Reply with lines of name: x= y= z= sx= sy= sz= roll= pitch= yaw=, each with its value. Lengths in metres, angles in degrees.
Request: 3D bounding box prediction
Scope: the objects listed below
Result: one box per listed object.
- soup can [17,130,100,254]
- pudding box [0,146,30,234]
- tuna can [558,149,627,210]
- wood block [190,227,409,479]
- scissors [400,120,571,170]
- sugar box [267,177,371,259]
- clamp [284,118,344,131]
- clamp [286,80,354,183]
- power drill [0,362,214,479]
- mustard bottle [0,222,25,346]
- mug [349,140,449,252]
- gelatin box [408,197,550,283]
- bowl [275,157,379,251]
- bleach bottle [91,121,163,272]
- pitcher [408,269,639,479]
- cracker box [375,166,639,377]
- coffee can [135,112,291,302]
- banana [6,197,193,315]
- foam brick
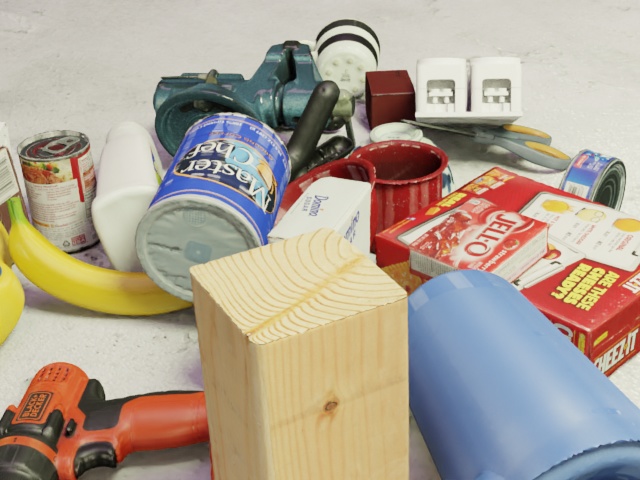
soup can: x=-0.247 y=-0.046 z=1.022 sx=0.068 sy=0.102 sz=0.068 roll=-3 pitch=29 yaw=1
pudding box: x=-0.325 y=-0.039 z=1.008 sx=0.090 sy=0.113 sz=0.039 roll=11 pitch=34 yaw=25
tuna can: x=0.247 y=-0.038 z=0.974 sx=0.034 sy=0.086 sz=0.086 roll=20 pitch=37 yaw=32
wood block: x=-0.008 y=0.111 z=0.610 sx=0.090 sy=0.206 sz=0.090 roll=-16 pitch=32 yaw=-23
scissors: x=0.183 y=-0.100 z=1.104 sx=0.201 sy=0.016 sz=0.096 roll=-3 pitch=33 yaw=-41
sugar box: x=0.001 y=0.053 z=0.742 sx=0.048 sy=0.176 sz=0.093 roll=9 pitch=32 yaw=20
clamp: x=-0.081 y=-0.153 z=1.266 sx=0.209 sy=0.036 sz=0.165 roll=-13 pitch=29 yaw=-20
clamp: x=-0.026 y=-0.072 z=1.023 sx=0.039 sy=0.120 sz=0.171 roll=27 pitch=64 yaw=26
power drill: x=-0.130 y=0.144 z=0.716 sx=0.187 sy=0.057 sz=0.184 roll=-1 pitch=29 yaw=4
mustard bottle: x=-0.299 y=0.050 z=0.899 sx=0.096 sy=0.058 sz=0.192 roll=-24 pitch=34 yaw=-9
mug: x=0.061 y=-0.037 z=0.996 sx=0.117 sy=0.081 sz=0.093 roll=-4 pitch=29 yaw=-1
gelatin box: x=0.123 y=0.006 z=0.823 sx=0.073 sy=0.030 sz=0.089 roll=23 pitch=44 yaw=38
bowl: x=-0.006 y=0.001 z=0.923 sx=0.162 sy=0.055 sz=0.162 roll=-31 pitch=25 yaw=16
bleach bottle: x=-0.182 y=-0.059 z=1.039 sx=0.068 sy=0.102 sz=0.251 roll=-17 pitch=31 yaw=-4
pitcher: x=0.136 y=0.119 z=0.678 sx=0.145 sy=0.149 sz=0.243 roll=-30 pitch=28 yaw=1
cracker box: x=0.177 y=0.026 z=0.883 sx=0.163 sy=0.072 sz=0.214 roll=-29 pitch=39 yaw=-34
coffee can: x=-0.085 y=-0.029 z=0.890 sx=0.103 sy=0.103 sz=0.140 roll=2 pitch=35 yaw=9
banana: x=-0.185 y=0.029 z=0.912 sx=0.198 sy=0.070 sz=0.037 roll=20 pitch=18 yaw=-1
foam brick: x=0.082 y=-0.162 z=1.249 sx=0.053 sy=0.051 sz=0.078 roll=-3 pitch=29 yaw=-1
